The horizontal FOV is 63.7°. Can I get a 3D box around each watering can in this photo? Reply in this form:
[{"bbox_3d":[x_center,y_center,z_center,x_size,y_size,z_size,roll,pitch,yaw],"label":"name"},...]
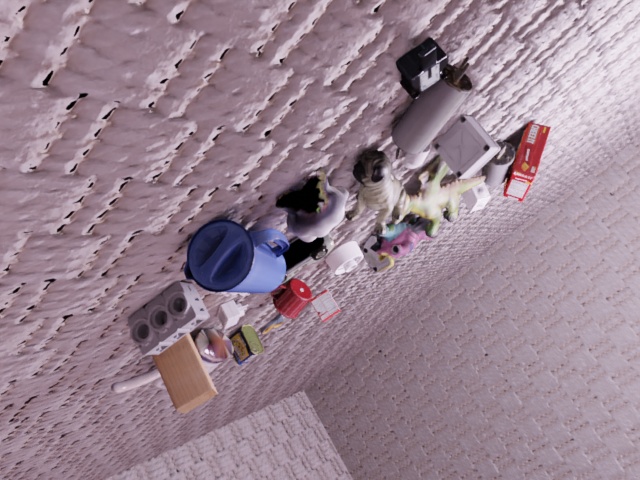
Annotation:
[{"bbox_3d":[-0.379,0.342,1.415,0.222,0.105,0.346,-40,160,16],"label":"watering can"}]

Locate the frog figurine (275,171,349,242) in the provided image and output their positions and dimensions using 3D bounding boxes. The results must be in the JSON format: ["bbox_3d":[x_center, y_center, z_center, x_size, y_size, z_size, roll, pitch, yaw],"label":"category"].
[{"bbox_3d":[0.003,-0.053,1.050,0.138,0.124,0.157,-52,149,-5],"label":"frog figurine"}]

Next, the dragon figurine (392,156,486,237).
[{"bbox_3d":[0.332,-0.145,1.393,0.415,0.124,0.237,-35,154,-22],"label":"dragon figurine"}]
